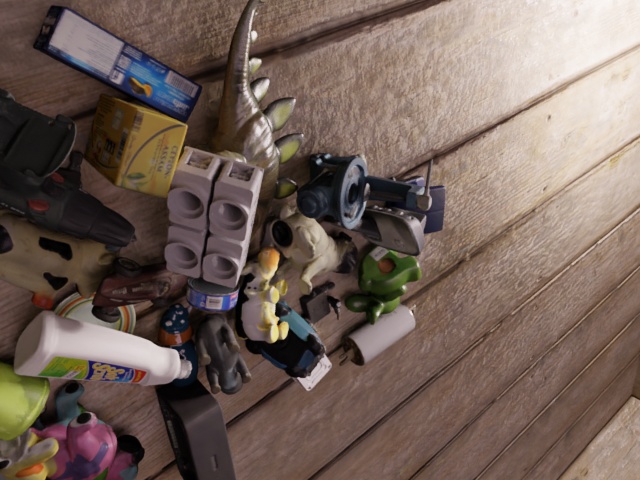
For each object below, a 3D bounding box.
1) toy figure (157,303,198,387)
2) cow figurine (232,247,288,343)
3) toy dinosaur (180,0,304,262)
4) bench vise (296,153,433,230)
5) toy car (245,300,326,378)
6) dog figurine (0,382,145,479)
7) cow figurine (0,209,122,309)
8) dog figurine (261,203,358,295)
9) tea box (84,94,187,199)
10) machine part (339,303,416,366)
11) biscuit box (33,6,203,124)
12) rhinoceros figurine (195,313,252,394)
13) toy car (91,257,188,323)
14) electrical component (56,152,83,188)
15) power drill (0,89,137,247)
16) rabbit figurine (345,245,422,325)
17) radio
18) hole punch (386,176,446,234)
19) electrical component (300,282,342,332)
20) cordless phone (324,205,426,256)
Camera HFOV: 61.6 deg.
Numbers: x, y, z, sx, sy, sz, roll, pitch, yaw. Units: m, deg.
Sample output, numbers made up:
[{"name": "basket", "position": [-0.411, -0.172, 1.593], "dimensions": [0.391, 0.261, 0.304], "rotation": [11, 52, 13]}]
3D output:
[{"name": "toy figure", "position": [-0.240, 0.174, 0.904], "dimensions": [0.058, 0.064, 0.154], "rotation": [-1, 112, 7]}, {"name": "cow figurine", "position": [-0.111, 0.095, 0.945], "dimensions": [0.068, 0.098, 0.167], "rotation": [-11, 101, -68]}, {"name": "toy dinosaur", "position": [-0.117, -0.136, 0.818], "dimensions": [0.198, 0.105, 0.470], "rotation": [-40, 148, -40]}, {"name": "bench vise", "position": [0.079, -0.088, 0.922], "dimensions": [0.223, 0.241, 0.128], "rotation": [-28, 125, -59]}, {"name": "toy car", "position": [-0.062, 0.181, 1.021], "dimensions": [0.109, 0.162, 0.103], "rotation": [-58, 172, 9]}, {"name": "dog figurine", "position": [-0.379, 0.346, 0.833], "dimensions": [0.191, 0.109, 0.218], "rotation": [-29, 129, -29]}, {"name": "cow figurine", "position": [-0.357, 0.022, 0.721], "dimensions": [0.194, 0.086, 0.127], "rotation": [35, 91, -43]}, {"name": "dog figurine", "position": [-0.005, -0.002, 1.015], "dimensions": [0.190, 0.121, 0.172], "rotation": [-27, 129, -47]}, {"name": "tea box", "position": [-0.241, -0.124, 0.688], "dimensions": [0.068, 0.170, 0.098], "rotation": [13, 102, -38]}, {"name": "machine part", "position": [0.137, 0.214, 1.236], "dimensions": [0.243, 0.079, 0.079], "rotation": [-28, 125, -28]}, {"name": "biscuit box", "position": [-0.257, -0.224, 0.705], "dimensions": [0.202, 0.063, 0.059], "rotation": [23, 93, -45]}, {"name": "rhinoceros figurine", "position": [-0.174, 0.208, 0.943], "dimensions": [0.073, 0.112, 0.190], "rotation": [-24, 136, -14]}, {"name": "toy car", "position": [-0.255, 0.067, 0.789], "dimensions": [0.089, 0.053, 0.202], "rotation": [-59, 170, 9]}, {"name": "electrical component", "position": [-0.352, -0.076, 0.718], "dimensions": [0.063, 0.021, 0.094], "rotation": [8, 100, -43]}, {"name": "power drill", "position": [-0.313, -0.072, 0.608], "dimensions": [0.232, 0.207, 0.086], "rotation": [24, 72, -13]}, {"name": "rabbit figurine", "position": [0.140, 0.113, 1.168], "dimensions": [0.159, 0.121, 0.170], "rotation": [-44, 147, -25]}, {"name": "radio", "position": [-0.218, 0.358, 0.957], "dimensions": [0.073, 0.131, 0.229], "rotation": [-22, 123, -32]}, {"name": "hole punch", "position": [0.207, -0.069, 1.162], "dimensions": [0.116, 0.092, 0.142], "rotation": [-19, 124, -29]}, {"name": "electrical component", "position": [0.000, 0.142, 1.106], "dimensions": [0.102, 0.045, 0.078], "rotation": [-27, 127, -29]}, {"name": "cordless phone", "position": [0.109, -0.027, 1.049], "dimensions": [0.184, 0.147, 0.088], "rotation": [7, 98, -47]}]
